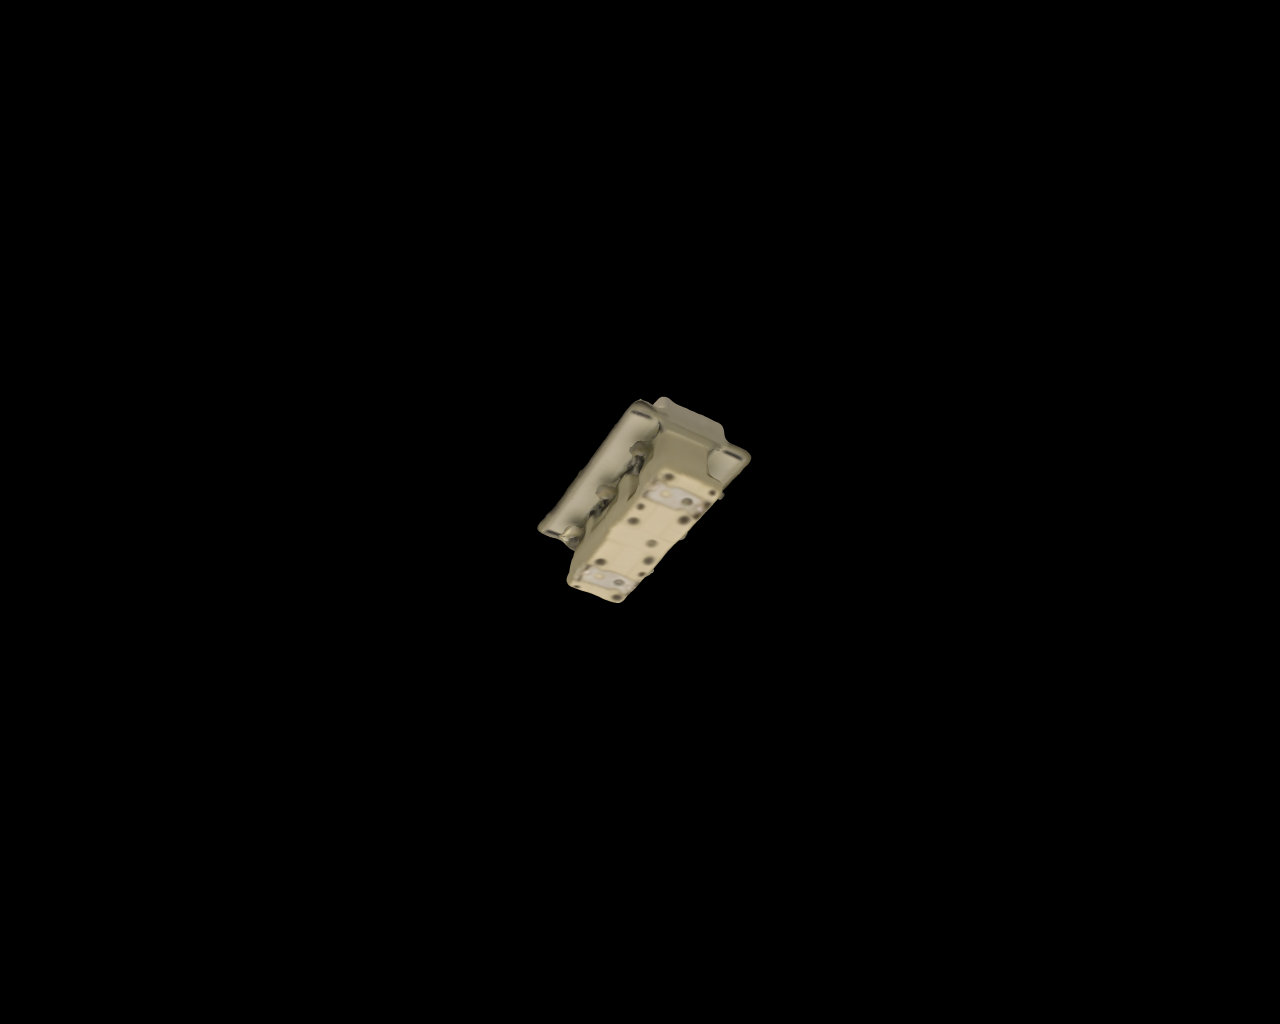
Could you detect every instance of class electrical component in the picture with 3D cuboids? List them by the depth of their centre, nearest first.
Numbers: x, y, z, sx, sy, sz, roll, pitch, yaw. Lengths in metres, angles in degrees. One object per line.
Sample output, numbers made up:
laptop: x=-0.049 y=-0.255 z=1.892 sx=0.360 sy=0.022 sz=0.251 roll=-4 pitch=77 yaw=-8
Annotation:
electrical component: x=0.001 y=-0.003 z=0.650 sx=0.079 sy=0.063 sz=0.121 roll=24 pitch=-50 yaw=-22
